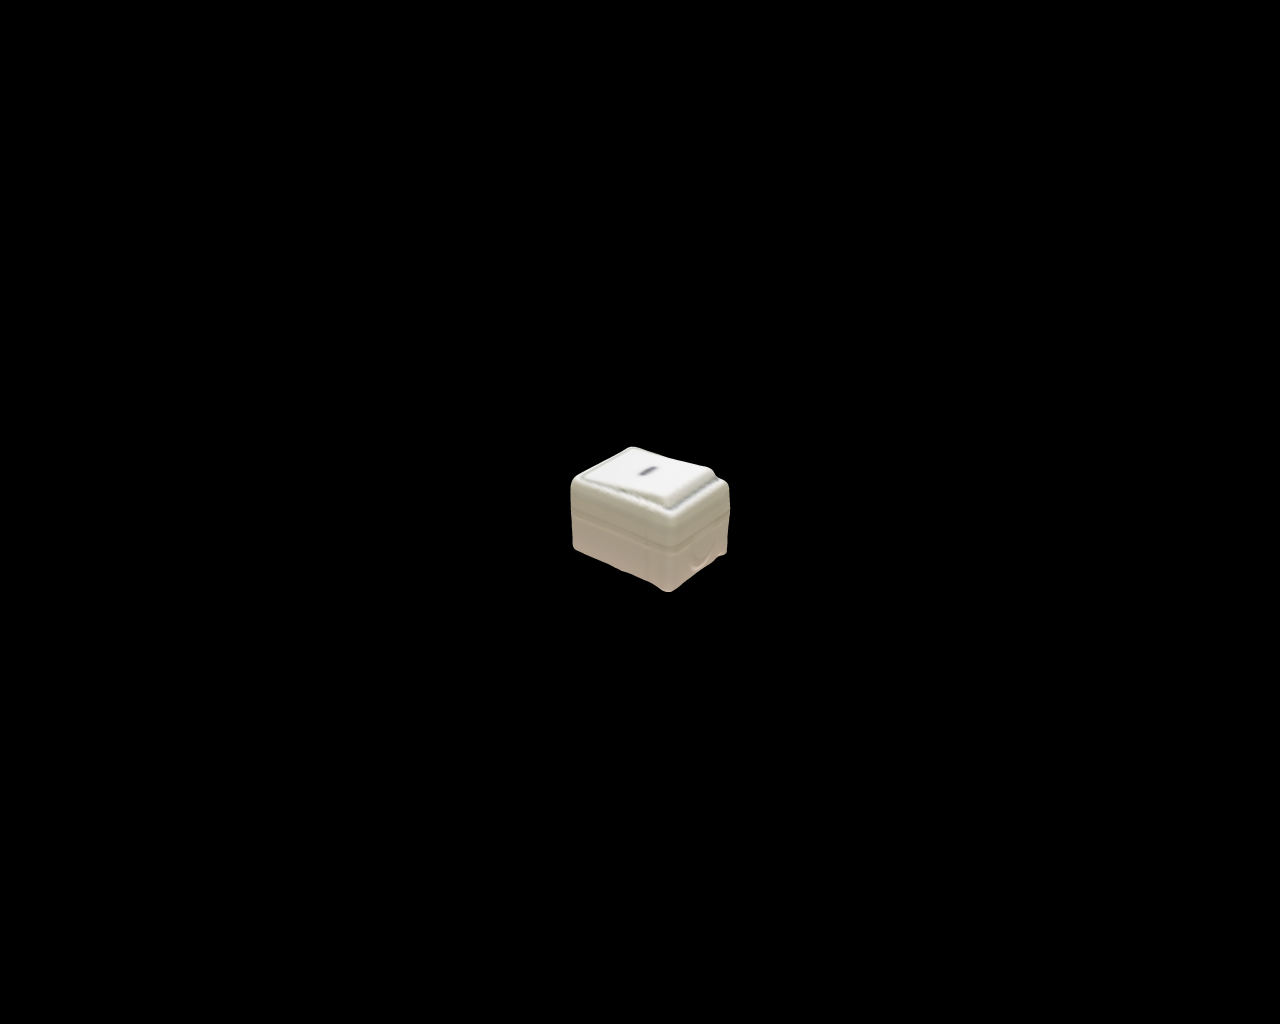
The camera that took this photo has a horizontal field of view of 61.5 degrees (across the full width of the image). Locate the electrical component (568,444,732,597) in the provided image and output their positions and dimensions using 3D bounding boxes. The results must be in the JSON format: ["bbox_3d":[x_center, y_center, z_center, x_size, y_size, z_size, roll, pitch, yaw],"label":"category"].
[{"bbox_3d":[0.001,-0.003,0.650,0.096,0.061,0.062,22,37,34],"label":"electrical component"}]
